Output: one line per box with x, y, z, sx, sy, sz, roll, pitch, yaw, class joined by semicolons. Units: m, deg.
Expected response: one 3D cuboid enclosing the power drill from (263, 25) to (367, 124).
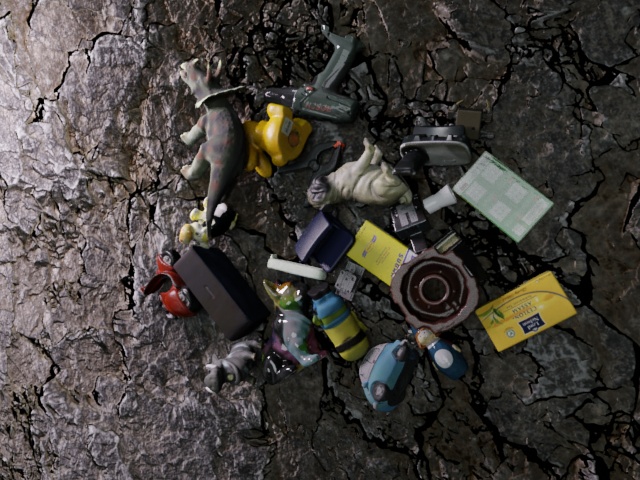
-0.001;-0.376;1.227;0.232;0.086;0.207;25;92;15;power drill

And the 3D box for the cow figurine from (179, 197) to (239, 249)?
-0.259;-0.031;1.259;0.098;0.167;0.068;22;125;3;cow figurine

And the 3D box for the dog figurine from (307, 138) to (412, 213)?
0.082;-0.099;1.162;0.190;0.121;0.172;-41;63;15;dog figurine

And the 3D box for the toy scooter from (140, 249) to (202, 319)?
-0.378;0.126;1.338;0.135;0.075;0.184;-34;75;14;toy scooter

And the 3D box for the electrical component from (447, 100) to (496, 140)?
0.321;-0.255;1.140;0.102;0.045;0.078;4;118;20;electrical component

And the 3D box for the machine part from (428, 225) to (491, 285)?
0.299;0.042;1.141;0.084;0.039;0.139;-43;75;4;machine part

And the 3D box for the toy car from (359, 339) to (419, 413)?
0.138;0.280;1.154;0.103;0.109;0.161;21;86;35;toy car

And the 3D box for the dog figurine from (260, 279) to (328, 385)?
-0.083;0.196;1.227;0.191;0.108;0.219;-32;75;17;dog figurine

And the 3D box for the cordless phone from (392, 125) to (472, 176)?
0.227;-0.168;1.088;0.147;0.184;0.088;4;116;22;cordless phone

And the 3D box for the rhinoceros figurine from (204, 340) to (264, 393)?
-0.194;0.281;1.214;0.112;0.190;0.073;6;104;13;rhinoceros figurine

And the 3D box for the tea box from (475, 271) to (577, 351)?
0.412;0.142;1.085;0.170;0.068;0.098;-33;79;14;tea box

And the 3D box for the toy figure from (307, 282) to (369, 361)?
0.039;0.182;1.176;0.082;0.089;0.180;-26;103;20;toy figure

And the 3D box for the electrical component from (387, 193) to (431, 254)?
0.196;-0.032;1.152;0.075;0.047;0.119;-19;60;18;electrical component

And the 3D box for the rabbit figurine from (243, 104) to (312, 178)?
-0.123;-0.229;1.256;0.173;0.122;0.162;16;93;36;rabbit figurine

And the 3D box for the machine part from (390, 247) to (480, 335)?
0.237;0.102;1.106;0.180;0.056;0.179;0;91;15;machine part

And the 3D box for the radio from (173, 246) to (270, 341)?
-0.225;0.119;1.258;0.073;0.131;0.230;-42;77;13;radio

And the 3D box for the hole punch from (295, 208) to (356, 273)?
-0.002;-0.004;1.196;0.142;0.092;0.116;-56;44;13;hole punch

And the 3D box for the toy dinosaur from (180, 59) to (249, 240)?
-0.222;-0.218;1.211;0.192;0.131;0.405;-38;60;44;toy dinosaur

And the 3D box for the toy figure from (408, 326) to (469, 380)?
0.248;0.224;1.142;0.064;0.057;0.154;-38;74;-13;toy figure

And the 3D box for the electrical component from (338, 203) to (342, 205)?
0.066;-0.124;1.228;0.063;0.021;0.094;10;91;17;electrical component
